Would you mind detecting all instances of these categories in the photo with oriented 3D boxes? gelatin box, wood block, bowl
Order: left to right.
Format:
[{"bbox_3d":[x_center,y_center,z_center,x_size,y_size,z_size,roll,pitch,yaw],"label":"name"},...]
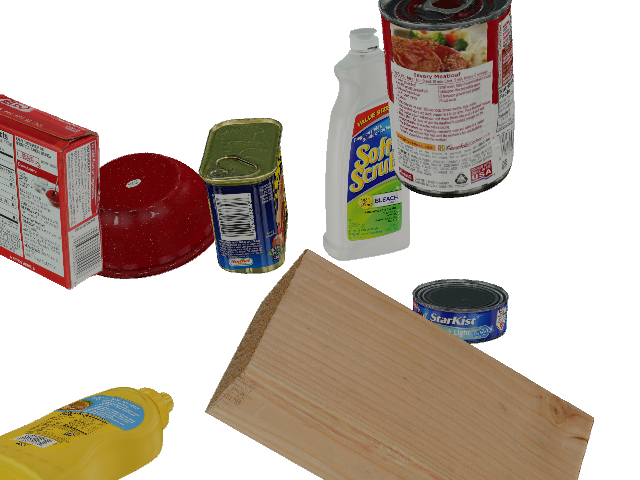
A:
[{"bbox_3d":[-0.155,-0.027,0.584,0.073,0.089,0.030,22,35,27],"label":"gelatin box"},{"bbox_3d":[-0.176,-0.036,1.034,0.162,0.055,0.162,-5,42,4],"label":"bowl"},{"bbox_3d":[0.048,0.107,0.652,0.206,0.090,0.090,30,-34,-6],"label":"wood block"}]

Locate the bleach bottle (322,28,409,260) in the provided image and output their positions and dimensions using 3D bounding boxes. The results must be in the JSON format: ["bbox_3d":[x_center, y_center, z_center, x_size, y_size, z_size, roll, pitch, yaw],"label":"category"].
[{"bbox_3d":[0.046,-0.107,1.184,0.102,0.251,0.068,-10,25,-12],"label":"bleach bottle"}]

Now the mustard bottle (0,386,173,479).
[{"bbox_3d":[-0.183,0.161,0.854,0.096,0.058,0.191,5,16,30],"label":"mustard bottle"}]

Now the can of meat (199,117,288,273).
[{"bbox_3d":[-0.055,-0.034,0.817,0.057,0.084,0.102,-3,31,4],"label":"can of meat"}]

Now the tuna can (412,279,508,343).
[{"bbox_3d":[0.125,0.063,0.962,0.086,0.034,0.086,-1,16,0],"label":"tuna can"}]

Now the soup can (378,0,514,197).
[{"bbox_3d":[0.069,-0.083,0.572,0.068,0.102,0.068,-5,35,4],"label":"soup can"}]
